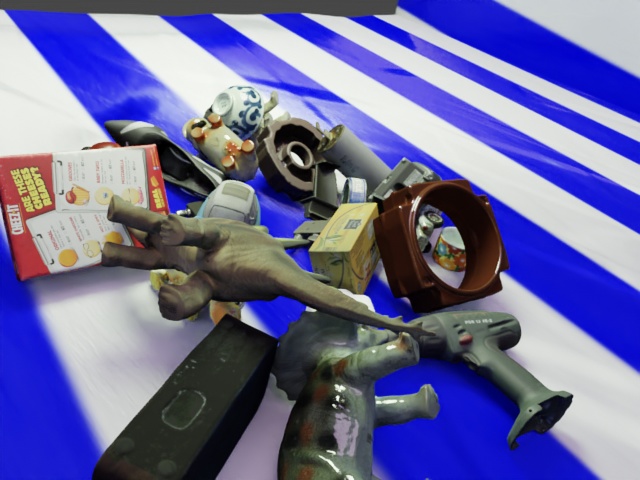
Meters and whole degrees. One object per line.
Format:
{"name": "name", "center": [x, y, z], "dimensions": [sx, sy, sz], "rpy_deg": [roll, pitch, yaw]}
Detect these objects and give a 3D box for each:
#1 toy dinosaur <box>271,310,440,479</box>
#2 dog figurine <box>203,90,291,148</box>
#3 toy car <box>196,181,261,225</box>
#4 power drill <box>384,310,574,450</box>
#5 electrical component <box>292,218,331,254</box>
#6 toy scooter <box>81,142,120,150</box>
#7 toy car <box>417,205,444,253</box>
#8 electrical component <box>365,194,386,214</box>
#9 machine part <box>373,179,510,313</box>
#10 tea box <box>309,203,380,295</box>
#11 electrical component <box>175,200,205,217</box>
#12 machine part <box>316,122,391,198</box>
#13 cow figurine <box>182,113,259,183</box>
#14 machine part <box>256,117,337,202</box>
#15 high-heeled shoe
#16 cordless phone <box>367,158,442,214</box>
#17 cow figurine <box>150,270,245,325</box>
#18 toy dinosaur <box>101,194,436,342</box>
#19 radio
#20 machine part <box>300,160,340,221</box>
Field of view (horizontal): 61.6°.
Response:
{"name": "toy dinosaur", "center": [0.021, 0.218, 0.556], "dimensions": [0.192, 0.131, 0.405], "rpy_deg": [-14, 39, 25]}
{"name": "dog figurine", "center": [-0.172, -0.232, 1.187], "dimensions": [0.191, 0.121, 0.172], "rpy_deg": [-7, 53, 17]}
{"name": "toy car", "center": [-0.141, -0.041, 0.866], "dimensions": [0.109, 0.102, 0.162], "rpy_deg": [18, 47, -7]}
{"name": "power drill", "center": [0.217, 0.178, 0.733], "dimensions": [0.232, 0.085, 0.208], "rpy_deg": [-6, 31, -32]}
{"name": "electrical component", "center": [-0.002, -0.003, 0.940], "dimensions": [0.078, 0.045, 0.102], "rpy_deg": [-5, 24, 23]}
{"name": "toy scooter", "center": [-0.356, -0.124, 0.913], "dimensions": [0.135, 0.075, 0.184], "rpy_deg": [-8, 22, 5]}
{"name": "toy car", "center": [0.214, -0.043, 1.049], "dimensions": [0.056, 0.073, 0.202], "rpy_deg": [26, 35, 10]}
{"name": "electrical component", "center": [0.098, -0.033, 0.950], "dimensions": [0.075, 0.119, 0.048], "rpy_deg": [24, 35, 19]}
{"name": "machine part", "center": [0.199, 0.006, 0.869], "dimensions": [0.201, 0.087, 0.201], "rpy_deg": [-8, 80, -31]}
{"name": "tea box", "center": [0.047, 0.017, 0.863], "dimensions": [0.068, 0.098, 0.170], "rpy_deg": [0, 26, 23]}
{"name": "electrical component", "center": [-0.202, -0.043, 0.937], "dimensions": [0.094, 0.021, 0.063], "rpy_deg": [-13, 43, -35]}
{"name": "machine part", "center": [0.079, -0.152, 1.086], "dimensions": [0.243, 0.079, 0.079], "rpy_deg": [39, 24, -26]}
{"name": "cow figurine", "center": [-0.195, -0.178, 1.046], "dimensions": [0.195, 0.127, 0.085], "rpy_deg": [39, 74, 25]}
{"name": "machine part", "center": [-0.048, -0.160, 1.076], "dimensions": [0.179, 0.056, 0.179], "rpy_deg": [20, 54, -30]}
{"name": "high-heeled shoe", "center": [-0.282, -0.141, 0.974], "dimensions": [0.248, 0.086, 0.145], "rpy_deg": [23, 13, -17]}
{"name": "cordless phone", "center": [0.163, -0.077, 1.059], "dimensions": [0.089, 0.146, 0.184], "rpy_deg": [41, 2, 9]}
{"name": "cow figurine", "center": [-0.155, 0.066, 0.760], "dimensions": [0.168, 0.068, 0.098], "rpy_deg": [34, 32, 26]}
{"name": "toy dinosaur", "center": [-0.100, 0.024, 0.621], "dimensions": [0.472, 0.105, 0.198], "rpy_deg": [24, 16, 39]}
{"name": "radio", "center": [-0.125, 0.186, 0.532], "dimensions": [0.073, 0.131, 0.230], "rpy_deg": [22, 34, 9]}
{"name": "machine part", "center": [0.005, -0.090, 1.016], "dimensions": [0.084, 0.039, 0.139], "rpy_deg": [20, 58, -24]}
